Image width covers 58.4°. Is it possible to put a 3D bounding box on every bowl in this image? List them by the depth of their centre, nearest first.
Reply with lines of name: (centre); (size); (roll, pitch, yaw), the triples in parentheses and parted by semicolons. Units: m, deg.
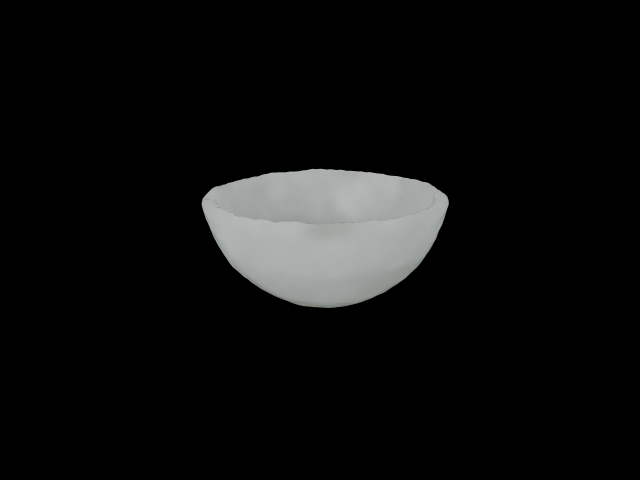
bowl: (0.004, 0.001, 0.400); (0.167, 0.075, 0.167); (0, 18, 0)
